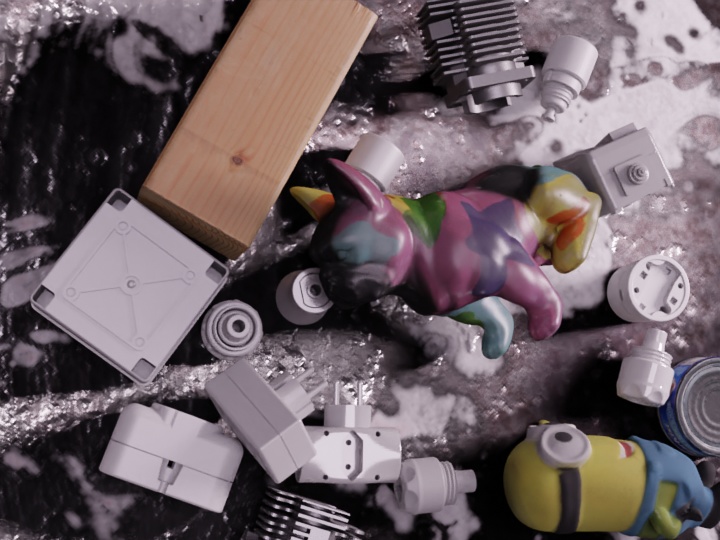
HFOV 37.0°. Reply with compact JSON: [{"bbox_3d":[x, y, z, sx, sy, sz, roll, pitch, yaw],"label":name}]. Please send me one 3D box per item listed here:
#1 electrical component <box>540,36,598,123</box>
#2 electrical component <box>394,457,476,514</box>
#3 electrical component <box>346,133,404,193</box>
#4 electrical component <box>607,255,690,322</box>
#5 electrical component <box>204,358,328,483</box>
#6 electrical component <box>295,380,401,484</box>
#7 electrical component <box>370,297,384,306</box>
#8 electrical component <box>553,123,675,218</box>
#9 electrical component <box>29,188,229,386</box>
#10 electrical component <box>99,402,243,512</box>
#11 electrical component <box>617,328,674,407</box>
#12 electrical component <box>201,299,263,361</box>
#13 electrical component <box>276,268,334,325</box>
[{"bbox_3d":[0.173,-0.162,0.915,0.040,0.040,0.078,25,79,-8],"label":"electrical component"},{"bbox_3d":[0.060,0.169,0.848,0.062,0.043,0.043,-3,84,-13],"label":"electrical component"},{"bbox_3d":[0.003,-0.074,0.867,0.040,0.040,0.078,33,78,-6],"label":"electrical component"},{"bbox_3d":[0.240,0.017,0.904,0.055,0.047,0.055,2,83,-12],"label":"electrical component"},{"bbox_3d":[-0.060,0.101,0.807,0.076,0.047,0.083,-36,48,-15],"label":"electrical component"},{"bbox_3d":[-0.010,0.125,0.838,0.077,0.043,0.079,3,82,-12],"label":"electrical component"},{"bbox_3d":[0.000,0.000,0.860,0.035,0.035,0.061,-29,92,-14],"label":"electrical component"},{"bbox_3d":[0.206,-0.079,0.883,0.062,0.096,0.061,-24,88,-15],"label":"electrical component"},{"bbox_3d":[-0.172,0.014,0.810,0.109,0.056,0.108,37,77,-6],"label":"electrical component"},{"bbox_3d":[-0.139,0.136,0.803,0.095,0.054,0.059,22,79,-9],"label":"electrical component"},{"bbox_3d":[0.241,0.080,0.898,0.043,0.043,0.062,19,78,-9],"label":"electrical component"},{"bbox_3d":[-0.096,0.045,0.820,0.048,0.062,0.048,1,83,-12],"label":"electrical component"},{"bbox_3d":[-0.040,0.019,0.833,0.044,0.065,0.044,1,83,-11],"label":"electrical component"}]
